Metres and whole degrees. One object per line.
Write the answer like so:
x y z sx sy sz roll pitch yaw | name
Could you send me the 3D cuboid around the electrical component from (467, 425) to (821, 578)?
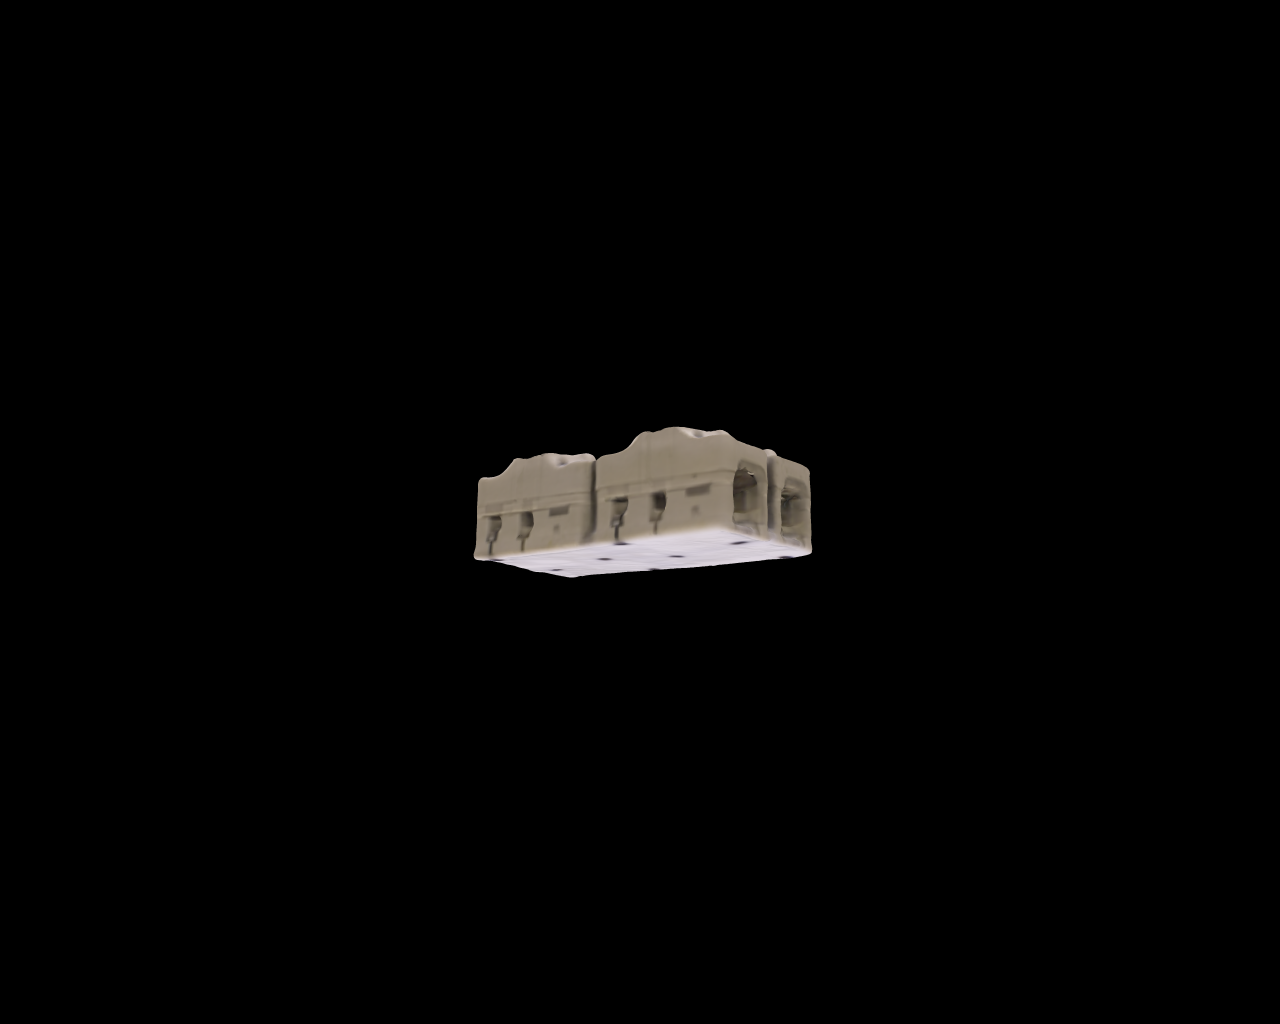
0.001 -0.003 0.650 0.186 0.060 0.105 -8 -14 35 | electrical component
